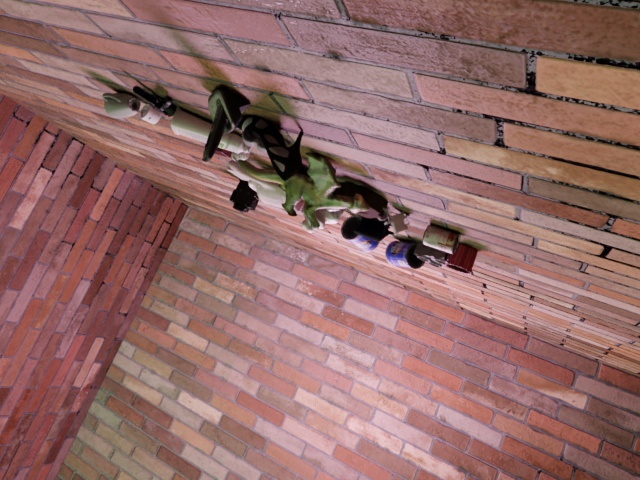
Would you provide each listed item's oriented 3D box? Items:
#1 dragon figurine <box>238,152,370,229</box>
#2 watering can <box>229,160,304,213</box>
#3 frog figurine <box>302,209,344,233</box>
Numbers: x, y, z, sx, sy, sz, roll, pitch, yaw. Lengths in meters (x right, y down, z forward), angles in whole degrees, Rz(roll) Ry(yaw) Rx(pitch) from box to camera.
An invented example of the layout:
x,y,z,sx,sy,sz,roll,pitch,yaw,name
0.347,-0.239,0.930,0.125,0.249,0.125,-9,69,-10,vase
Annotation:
x,y,z,sx,sy,sz,roll,pitch,yaw,name
-0.040,-0.179,1.526,0.409,0.125,0.238,32,138,-8,dragon figurine
-0.170,-0.187,1.855,0.225,0.105,0.343,14,169,26,watering can
0.006,-0.092,1.819,0.137,0.160,0.122,24,172,0,frog figurine
